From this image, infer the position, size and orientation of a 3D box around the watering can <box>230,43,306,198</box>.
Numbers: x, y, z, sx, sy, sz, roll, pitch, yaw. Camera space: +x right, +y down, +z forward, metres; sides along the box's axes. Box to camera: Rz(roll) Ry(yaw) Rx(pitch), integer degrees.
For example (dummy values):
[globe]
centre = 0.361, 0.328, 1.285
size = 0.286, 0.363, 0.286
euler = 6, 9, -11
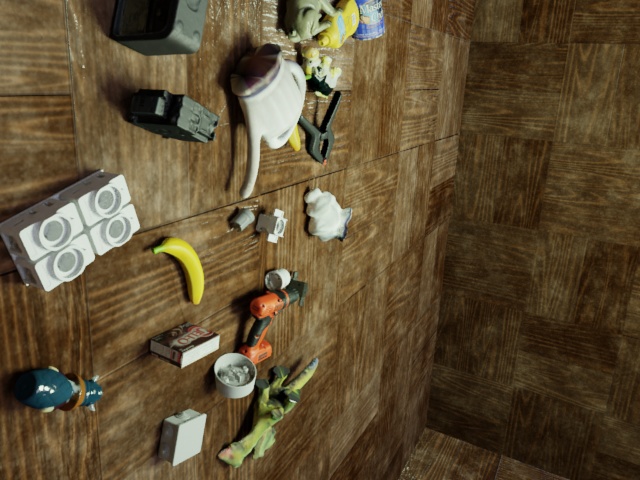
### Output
[watering can]
centre = -0.125, -0.281, 1.145
size = 0.354, 0.104, 0.220
euler = -65, 149, -24

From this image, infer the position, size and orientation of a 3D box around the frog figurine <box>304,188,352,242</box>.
[frog figurine]
centre = 0.005, -0.076, 1.515
size = 0.158, 0.122, 0.139
euler = 32, 76, -24

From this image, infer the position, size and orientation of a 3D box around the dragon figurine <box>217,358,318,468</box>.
[dragon figurine]
centre = -0.134, 0.500, 1.460
size = 0.413, 0.123, 0.239
euler = -15, 130, -59
